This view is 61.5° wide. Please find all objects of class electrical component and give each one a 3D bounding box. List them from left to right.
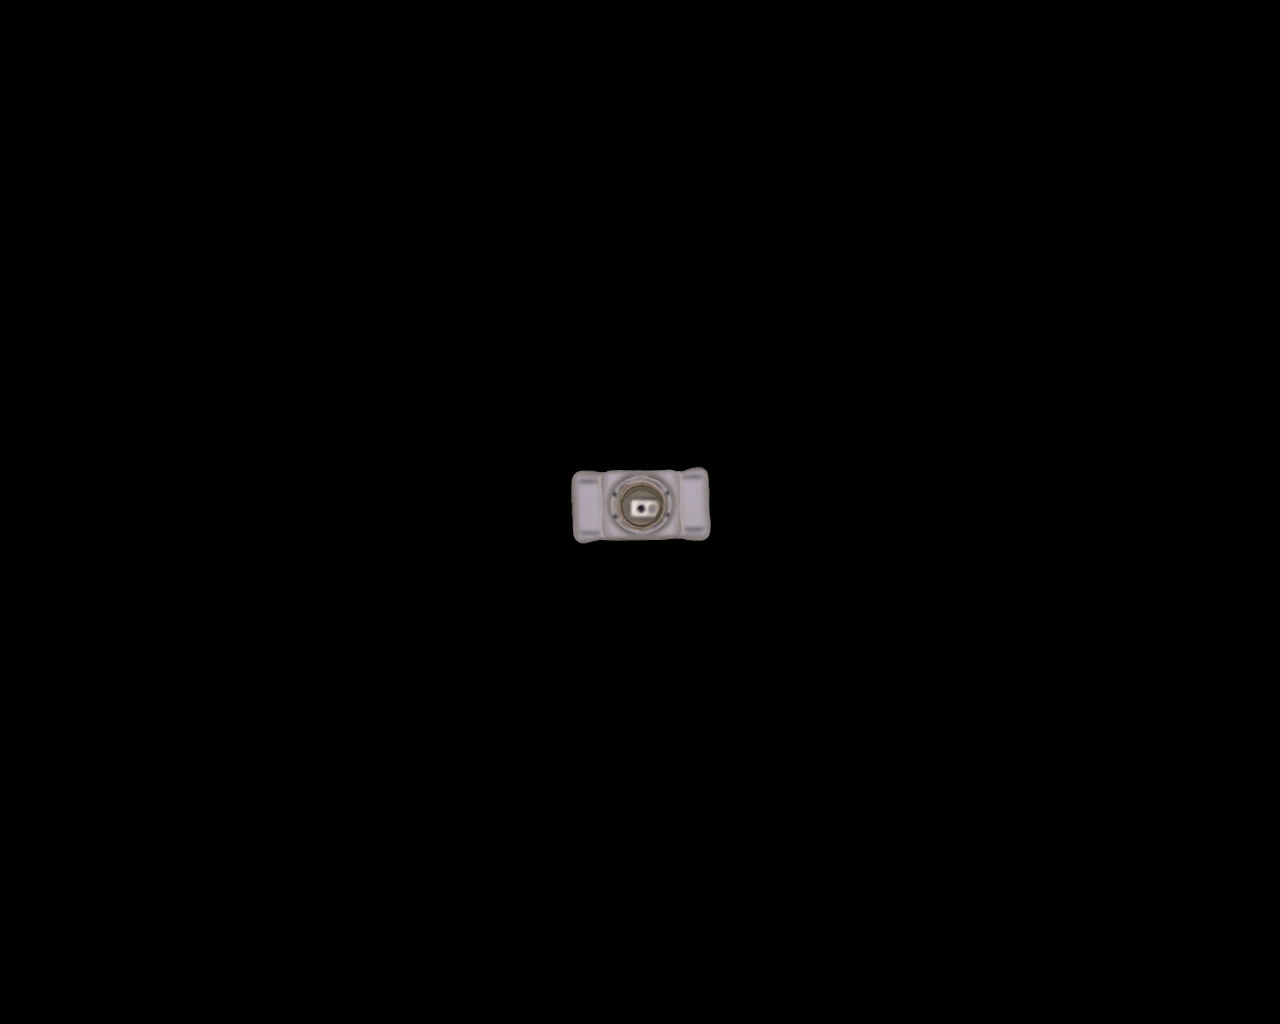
[{"bbox_3d":[0.001,-0.003,0.650,0.081,0.042,0.063,0,-4,0],"label":"electrical component"}]
